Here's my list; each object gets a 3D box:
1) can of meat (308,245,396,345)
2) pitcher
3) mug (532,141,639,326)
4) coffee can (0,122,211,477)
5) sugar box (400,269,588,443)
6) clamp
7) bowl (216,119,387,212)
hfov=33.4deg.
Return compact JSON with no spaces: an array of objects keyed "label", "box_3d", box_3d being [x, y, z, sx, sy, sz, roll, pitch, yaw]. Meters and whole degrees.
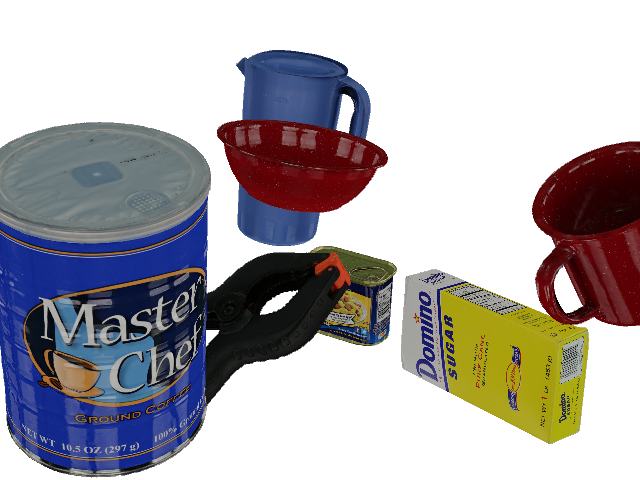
[{"label":"can of meat","box_3d":[0.030,0.062,1.179,0.102,0.084,0.057,15,28,26]},{"label":"pitcher","box_3d":[-0.035,-0.118,1.391,0.144,0.243,0.149,-2,24,-22]},{"label":"mug","box_3d":[0.180,0.006,0.658,0.117,0.081,0.093,-41,32,-17]},{"label":"coffee can","box_3d":[-0.105,0.028,0.517,0.103,0.140,0.103,3,32,-2]},{"label":"sugar box","box_3d":[0.142,0.094,0.908,0.048,0.093,0.176,-13,23,-39]},{"label":"clamp","box_3d":[-0.058,0.066,0.721,0.171,0.120,0.039,-22,-34,12]},{"label":"bowl","box_3d":[-0.021,-0.067,1.001,0.162,0.055,0.162,9,19,-3]}]
